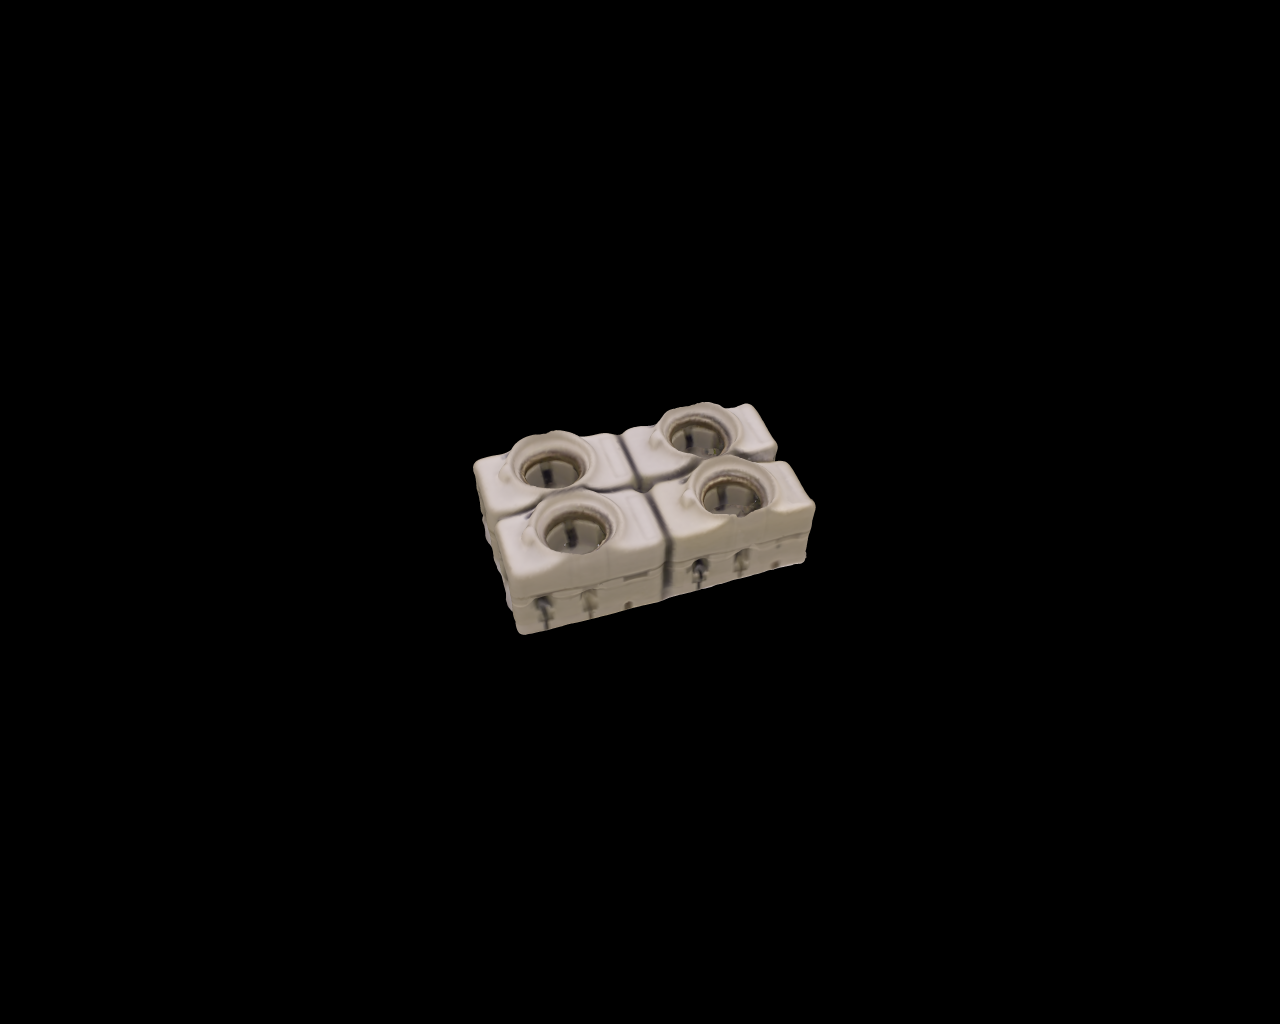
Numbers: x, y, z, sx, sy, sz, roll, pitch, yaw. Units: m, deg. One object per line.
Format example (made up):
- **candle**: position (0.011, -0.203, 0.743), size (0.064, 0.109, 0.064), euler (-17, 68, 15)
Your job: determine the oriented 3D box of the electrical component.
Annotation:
- **electrical component**: position (0.001, -0.003, 0.650), size (0.186, 0.060, 0.105), euler (-13, 47, -12)
